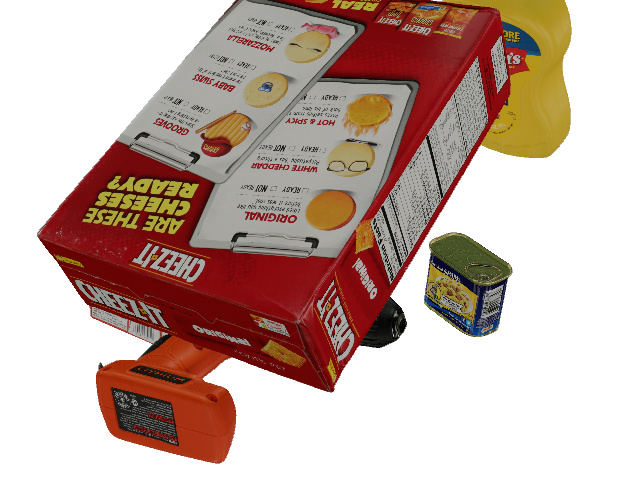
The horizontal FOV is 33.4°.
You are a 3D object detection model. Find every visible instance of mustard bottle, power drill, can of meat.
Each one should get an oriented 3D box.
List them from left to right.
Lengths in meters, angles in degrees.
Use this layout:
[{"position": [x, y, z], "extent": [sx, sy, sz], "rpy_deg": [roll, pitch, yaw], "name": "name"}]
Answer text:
[{"position": [-0.052, 0.079, 0.758], "extent": [0.185, 0.057, 0.187], "rpy_deg": [6, 27, 27], "name": "power drill"}, {"position": [0.170, 0.053, 1.246], "extent": [0.057, 0.084, 0.102], "rpy_deg": [-20, 41, -32], "name": "can of meat"}, {"position": [0.135, -0.148, 0.779], "extent": [0.096, 0.058, 0.191], "rpy_deg": [28, -29, 29], "name": "mustard bottle"}]

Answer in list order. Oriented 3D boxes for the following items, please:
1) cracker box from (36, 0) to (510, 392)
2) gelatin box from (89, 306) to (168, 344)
[{"position": [-0.017, -0.041, 0.568], "extent": [0.164, 0.213, 0.072], "rpy_deg": [15, -32, 31], "name": "cracker box"}, {"position": [-0.163, 0.061, 1.012], "extent": [0.089, 0.030, 0.073], "rpy_deg": [19, 28, 28], "name": "gelatin box"}]
